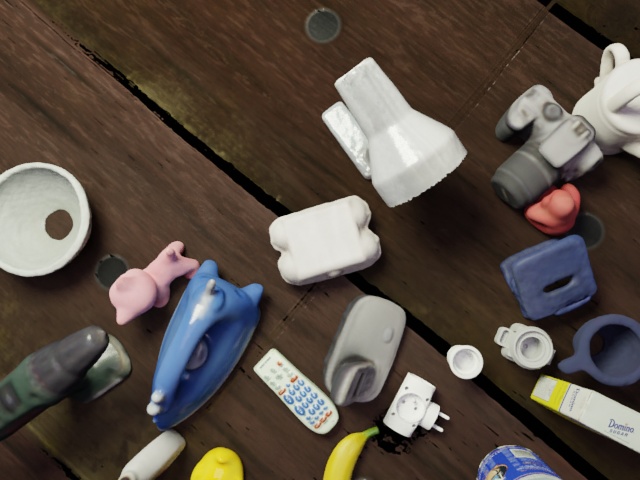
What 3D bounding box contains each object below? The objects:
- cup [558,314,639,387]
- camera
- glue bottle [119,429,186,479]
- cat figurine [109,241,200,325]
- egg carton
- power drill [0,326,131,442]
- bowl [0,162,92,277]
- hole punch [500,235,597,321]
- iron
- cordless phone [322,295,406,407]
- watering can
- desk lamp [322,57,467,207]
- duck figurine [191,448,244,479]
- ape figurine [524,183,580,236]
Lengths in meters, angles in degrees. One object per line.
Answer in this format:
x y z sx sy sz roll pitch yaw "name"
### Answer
0.367 0.150 0.770 0.117 0.095 0.092 -22 83 2 "cup"
0.298 -0.122 0.796 0.137 0.101 0.143 -42 83 0 "camera"
-0.235 0.306 0.760 0.037 0.173 0.078 38 89 7 "glue bottle"
-0.243 0.058 0.811 0.067 0.118 0.128 44 89 7 "cat figurine"
0.008 0.003 0.822 0.150 0.069 0.107 -17 84 3 "egg carton"
-0.340 0.181 0.761 0.229 0.208 0.075 -36 83 0 "power drill"
-0.409 -0.027 0.852 0.167 0.075 0.167 0 85 4 "bowl"
0.319 0.053 0.784 0.108 0.091 0.101 -25 83 2 "hole punch"
-0.180 0.159 0.785 0.118 0.141 0.258 25 87 6 "iron"
0.057 0.146 0.747 0.094 0.185 0.148 18 86 6 "cordless phone"
0.416 -0.176 0.745 0.101 0.194 0.173 -39 83 0 "watering can"
0.085 -0.139 0.756 0.118 0.213 0.203 -37 83 0 "desk lamp"
-0.150 0.347 0.794 0.077 0.086 0.105 17 86 6 "duck figurine"
0.327 -0.045 0.791 0.077 0.092 0.076 -10 84 3 "ape figurine"
